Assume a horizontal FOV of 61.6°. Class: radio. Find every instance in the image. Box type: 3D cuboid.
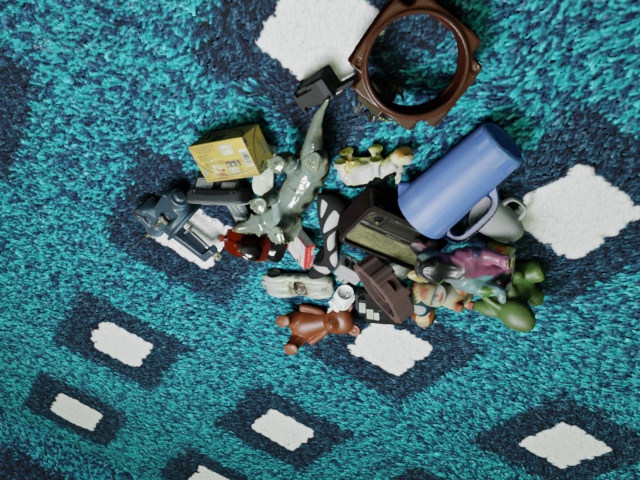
[{"bbox_3d":[0.168,-0.022,1.209,0.229,0.073,0.131,20,133,-24],"label":"radio"}]

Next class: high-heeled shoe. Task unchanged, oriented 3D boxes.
[{"bbox_3d":[-0.003,-0.004,1.306,0.145,0.086,0.248,35,125,-11],"label":"high-heeled shoe"}]

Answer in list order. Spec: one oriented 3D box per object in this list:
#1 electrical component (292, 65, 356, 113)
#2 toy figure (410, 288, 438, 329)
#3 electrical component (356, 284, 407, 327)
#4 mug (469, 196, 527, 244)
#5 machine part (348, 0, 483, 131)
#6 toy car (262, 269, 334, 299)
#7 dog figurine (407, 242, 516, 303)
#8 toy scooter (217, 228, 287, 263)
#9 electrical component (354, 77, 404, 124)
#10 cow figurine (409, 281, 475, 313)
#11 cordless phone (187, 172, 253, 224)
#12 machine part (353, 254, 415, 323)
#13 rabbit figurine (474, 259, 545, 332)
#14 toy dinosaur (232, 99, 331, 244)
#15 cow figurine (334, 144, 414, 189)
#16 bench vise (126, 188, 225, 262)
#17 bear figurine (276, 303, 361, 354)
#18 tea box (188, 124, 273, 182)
[{"bbox_3d":[0.011,-0.303,1.051,0.119,0.075,0.047,-19,122,33],"label":"electrical component"},{"bbox_3d":[0.266,0.182,1.401,0.064,0.058,0.154,29,148,45],"label":"toy figure"},{"bbox_3d":[0.161,0.165,1.415,0.134,0.058,0.114,7,129,11],"label":"electrical component"},{"bbox_3d":[0.397,-0.046,1.161,0.107,0.081,0.109,32,124,-25],"label":"mug"},{"bbox_3d":[0.168,-0.315,0.956,0.201,0.087,0.201,33,115,-13],"label":"machine part"},{"bbox_3d":[-0.061,0.120,1.440,0.202,0.056,0.073,0,129,16],"label":"toy car"},{"bbox_3d":[0.305,0.055,1.170,0.219,0.191,0.108,9,106,23],"label":"dog figurine"},{"bbox_3d":[-0.174,0.011,1.329,0.135,0.184,0.075,17,98,24],"label":"toy scooter"},{"bbox_3d":[0.120,-0.277,1.065,0.078,0.045,0.102,42,131,18],"label":"electrical component"},{"bbox_3d":[0.290,0.119,1.270,0.127,0.195,0.085,19,100,34],"label":"cow figurine"},{"bbox_3d":[-0.229,-0.078,1.317,0.147,0.089,0.184,2,149,14],"label":"cordless phone"},{"bbox_3d":[0.153,0.113,1.275,0.056,0.180,0.179,-36,120,-9],"label":"machine part"},{"bbox_3d":[0.440,0.131,1.229,0.159,0.170,0.121,5,130,11],"label":"rabbit figurine"},{"bbox_3d":[-0.047,-0.128,1.177,0.131,0.192,0.404,38,114,2],"label":"toy dinosaur"},{"bbox_3d":[0.122,-0.150,1.152,0.168,0.068,0.098,-1,134,21],"label":"cow figurine"},{"bbox_3d":[-0.354,-0.022,1.364,0.240,0.129,0.223,42,126,-10],"label":"bench vise"},{"bbox_3d":[0.000,0.235,1.475,0.196,0.132,0.120,-9,99,30],"label":"bear figurine"},{"bbox_3d":[-0.195,-0.189,1.183,0.170,0.068,0.098,1,127,36],"label":"tea box"}]
